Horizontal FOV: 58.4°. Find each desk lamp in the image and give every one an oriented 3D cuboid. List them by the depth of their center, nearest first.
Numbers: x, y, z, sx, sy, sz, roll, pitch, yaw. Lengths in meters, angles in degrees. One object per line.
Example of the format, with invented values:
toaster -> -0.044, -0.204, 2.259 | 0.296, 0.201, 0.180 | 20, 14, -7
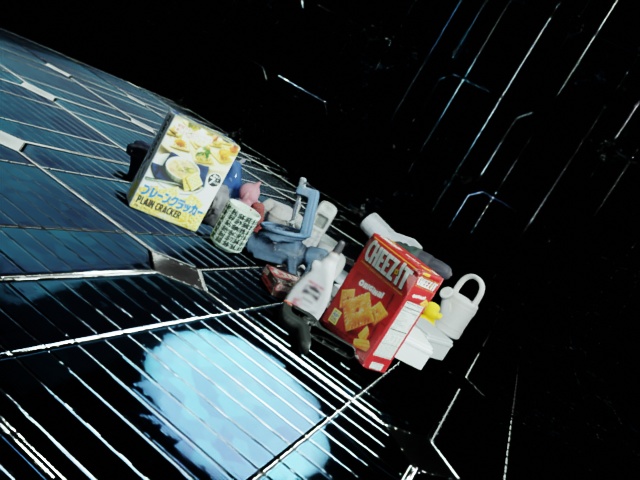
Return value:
desk lamp -> 0.144, 0.049, 1.550 | 0.202, 0.213, 0.118 | 33, 10, 18

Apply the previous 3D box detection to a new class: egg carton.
egg carton -> -0.123, -0.074, 1.812 | 0.107, 0.069, 0.151 | 38, 12, 38

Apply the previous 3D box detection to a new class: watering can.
watering can -> 0.416, 0.189, 1.703 | 0.100, 0.194, 0.173 | 35, 11, 27

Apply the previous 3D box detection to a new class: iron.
iron -> -0.315, -0.199, 1.662 | 0.118, 0.141, 0.259 | 35, 10, 25

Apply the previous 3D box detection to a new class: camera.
camera -> -0.293, -0.107, 1.375 | 0.142, 0.101, 0.137 | 35, 10, 24

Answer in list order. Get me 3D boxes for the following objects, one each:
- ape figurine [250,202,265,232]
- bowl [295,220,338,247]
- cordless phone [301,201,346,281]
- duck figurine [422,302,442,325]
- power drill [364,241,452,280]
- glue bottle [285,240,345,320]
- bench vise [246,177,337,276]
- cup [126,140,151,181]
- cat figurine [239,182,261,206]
ape figurine -> -0.177, -0.059, 1.501 | 0.076, 0.092, 0.077 | 26, 10, -24
bowl -> -0.023, 0.015, 1.642 | 0.167, 0.074, 0.167 | 29, 9, -5
cordless phone -> 0.013, 0.005, 1.465 | 0.147, 0.185, 0.094 | 29, 9, -5
duck figurine -> 0.287, 0.206, 1.554 | 0.105, 0.086, 0.077 | 25, 11, -29
power drill -> 0.186, 0.101, 1.418 | 0.228, 0.208, 0.076 | 35, 11, 29
glue bottle -> 0.000, 0.075, 1.101 | 0.078, 0.173, 0.037 | 30, 9, -4
bench vise -> -0.040, -0.020, 1.331 | 0.208, 0.219, 0.121 | 28, 10, -11
cup -> -0.426, -0.180, 1.365 | 0.091, 0.095, 0.118 | 35, 10, 25
cat figurine -> -0.211, -0.121, 1.642 | 0.067, 0.117, 0.128 | 30, 9, -3
